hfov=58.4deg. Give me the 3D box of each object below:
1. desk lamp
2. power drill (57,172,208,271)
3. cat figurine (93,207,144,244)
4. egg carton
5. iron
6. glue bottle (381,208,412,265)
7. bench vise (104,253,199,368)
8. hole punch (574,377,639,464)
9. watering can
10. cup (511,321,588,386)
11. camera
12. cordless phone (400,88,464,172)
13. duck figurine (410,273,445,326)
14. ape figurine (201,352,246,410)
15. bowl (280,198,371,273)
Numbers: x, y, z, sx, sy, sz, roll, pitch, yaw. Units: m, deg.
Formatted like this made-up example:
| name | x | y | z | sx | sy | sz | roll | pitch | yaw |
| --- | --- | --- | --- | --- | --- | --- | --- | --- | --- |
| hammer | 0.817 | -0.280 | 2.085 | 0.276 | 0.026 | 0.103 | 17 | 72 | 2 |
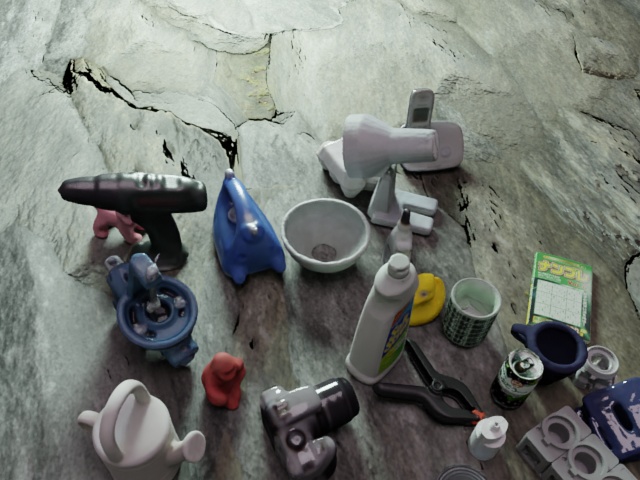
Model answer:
| name | x | y | z | sx | sy | sz | roll | pitch | yaw |
| --- | --- | --- | --- | --- | --- | --- | --- | --- | --- |
| desk lamp | 0.139 | -0.134 | 1.102 | 0.203 | 0.214 | 0.118 | 14 | 50 | 9 |
| power drill | -0.306 | -0.034 | 0.993 | 0.230 | 0.208 | 0.075 | -9 | 50 | -11 |
| cat figurine | -0.367 | -0.055 | 1.068 | 0.127 | 0.118 | 0.067 | 10 | 49 | 5 |
| egg carton | 0.065 | -0.160 | 1.215 | 0.107 | 0.069 | 0.150 | -22 | 54 | -21 |
| iron | -0.148 | -0.050 | 1.060 | 0.119 | 0.141 | 0.257 | -15 | 52 | -16 |
| glue bottle | 0.140 | 0.009 | 1.005 | 0.037 | 0.173 | 0.078 | -5 | 50 | -7 |
| bench vise | -0.282 | 0.085 | 0.884 | 0.207 | 0.220 | 0.122 | 23 | 52 | 16 |
| hole punch | 0.451 | 0.272 | 0.850 | 0.101 | 0.091 | 0.108 | -9 | 50 | -10 |
| watering can | -0.237 | 0.255 | 0.756 | 0.173 | 0.194 | 0.101 | -3 | 49 | -6 |
| cup | 0.353 | 0.185 | 0.917 | 0.117 | 0.095 | 0.092 | 26 | 53 | 18 |
| camera | -0.006 | 0.261 | 0.827 | 0.137 | 0.101 | 0.143 | -20 | 53 | -19 |
| cordless phone | 0.242 | -0.238 | 1.217 | 0.148 | 0.185 | 0.094 | -8 | 50 | -10 |
| duck figurine | 0.179 | 0.091 | 0.995 | 0.105 | 0.086 | 0.077 | -34 | 59 | -28 |
| ape figurine | -0.146 | 0.205 | 0.872 | 0.076 | 0.092 | 0.078 | 35 | 56 | 24 |
| bowl | 0.010 | 0.004 | 1.067 | 0.167 | 0.075 | 0.167 | 2 | 49 | -2 |
